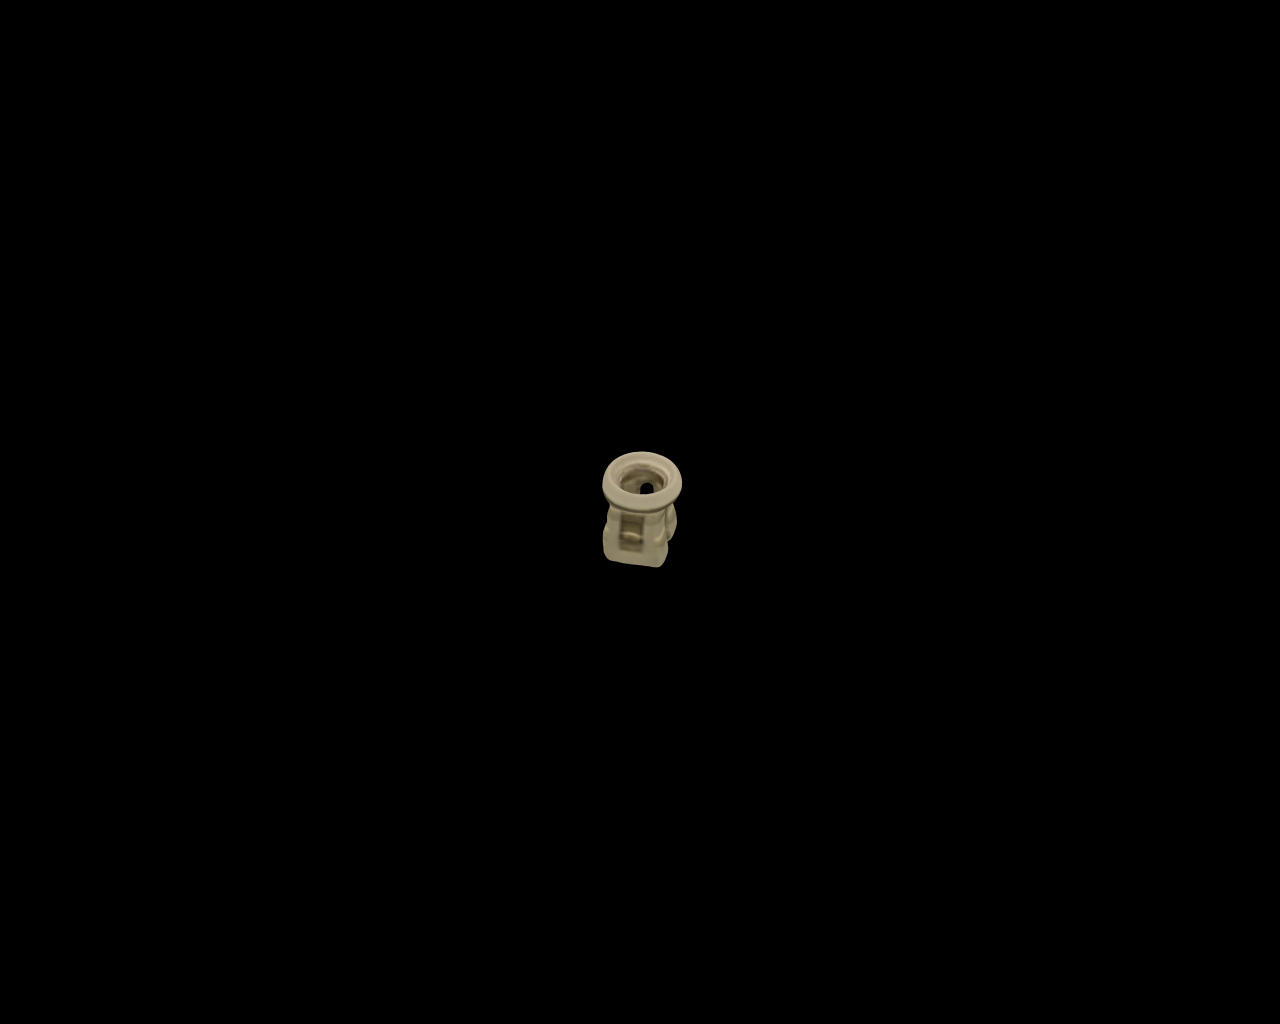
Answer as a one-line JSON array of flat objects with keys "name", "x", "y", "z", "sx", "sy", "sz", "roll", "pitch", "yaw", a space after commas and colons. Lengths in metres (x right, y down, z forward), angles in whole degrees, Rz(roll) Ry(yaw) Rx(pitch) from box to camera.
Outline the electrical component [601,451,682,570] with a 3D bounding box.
[{"name": "electrical component", "x": 0.001, "y": -0.003, "z": 0.650, "sx": 0.048, "sy": 0.055, "sz": 0.066, "roll": 8, "pitch": 40, "yaw": 10}]
